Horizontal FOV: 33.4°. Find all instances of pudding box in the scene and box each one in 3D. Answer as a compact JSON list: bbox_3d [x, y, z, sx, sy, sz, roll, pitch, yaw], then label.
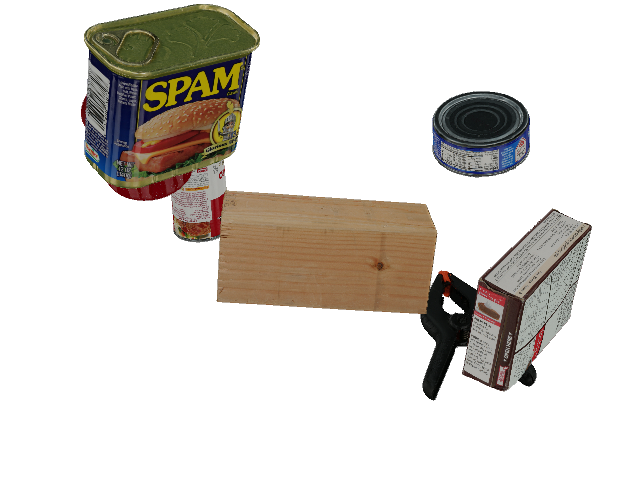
[{"bbox_3d":[0.149,0.042,0.769,0.039,0.090,0.113,24,41,26],"label":"pudding box"}]

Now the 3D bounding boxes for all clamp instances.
[{"bbox_3d":[0.165,0.102,1.161,0.120,0.171,0.039,3,-44,-5],"label":"clamp"}]

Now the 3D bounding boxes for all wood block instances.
[{"bbox_3d":[0.003,0.011,1.062,0.206,0.091,0.090,4,20,-4],"label":"wood block"}]

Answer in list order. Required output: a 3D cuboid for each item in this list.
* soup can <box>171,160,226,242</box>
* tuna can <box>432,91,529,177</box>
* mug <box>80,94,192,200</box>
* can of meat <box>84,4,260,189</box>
[{"bbox_3d":[-0.145,-0.059,1.260,0.068,0.102,0.068,-2,28,1],"label":"soup can"},{"bbox_3d":[0.141,-0.095,0.938,0.086,0.034,0.086,-5,41,4],"label":"tuna can"},{"bbox_3d":[-0.159,-0.098,0.939,0.093,0.117,0.081,-16,-38,-10],"label":"mug"},{"bbox_3d":[-0.092,-0.087,0.643,0.101,0.084,0.057,-21,50,-36],"label":"can of meat"}]
